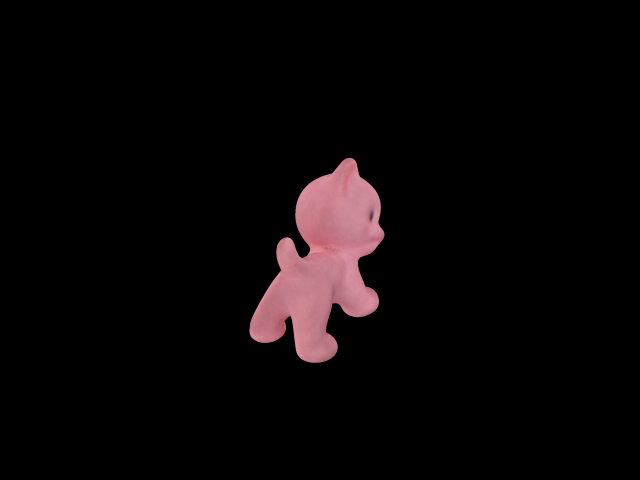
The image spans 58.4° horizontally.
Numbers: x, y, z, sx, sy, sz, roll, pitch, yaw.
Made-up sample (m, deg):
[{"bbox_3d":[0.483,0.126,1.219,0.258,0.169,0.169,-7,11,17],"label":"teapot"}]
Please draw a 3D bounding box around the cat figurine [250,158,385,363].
[{"bbox_3d":[0.004,0.001,0.400,0.067,0.118,0.128,12,27,25],"label":"cat figurine"}]
